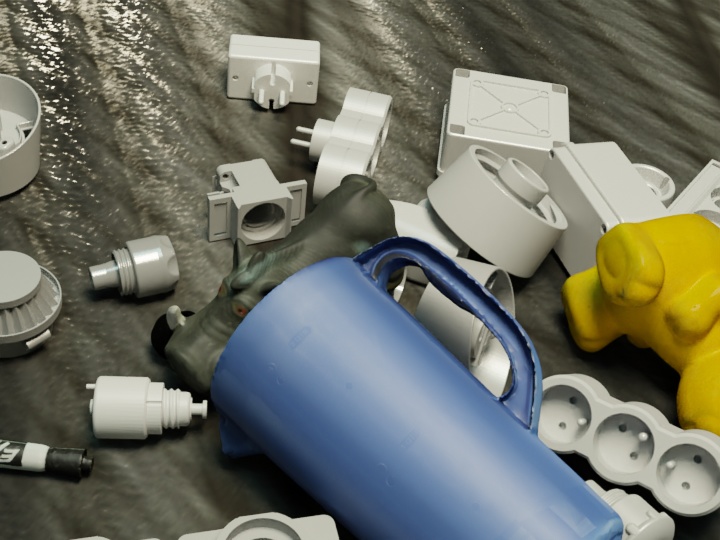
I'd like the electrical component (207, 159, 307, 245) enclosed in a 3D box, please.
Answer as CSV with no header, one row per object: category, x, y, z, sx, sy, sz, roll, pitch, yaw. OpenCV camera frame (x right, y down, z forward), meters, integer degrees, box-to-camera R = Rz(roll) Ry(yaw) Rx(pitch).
electrical component,-0.087,-0.055,0.863,0.081,0.042,0.063,-11,45,-21

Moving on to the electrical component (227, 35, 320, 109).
electrical component,-0.080,-0.173,0.986,0.083,0.047,0.075,4,43,-5

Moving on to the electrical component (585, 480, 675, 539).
electrical component,0.162,0.158,0.675,0.048,0.048,0.062,-20,41,-27

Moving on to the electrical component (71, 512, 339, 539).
electrical component,-0.096,0.199,0.577,0.186,0.060,0.105,-5,44,-14

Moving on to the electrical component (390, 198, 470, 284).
electrical component,0.052,-0.031,0.858,0.077,0.043,0.079,24,45,16

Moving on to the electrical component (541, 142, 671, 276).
electrical component,0.191,-0.043,0.868,0.057,0.078,0.113,-6,44,-19

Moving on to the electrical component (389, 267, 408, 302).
electrical component,0.000,0.000,0.819,0.065,0.044,0.044,13,43,13

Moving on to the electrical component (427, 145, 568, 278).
electrical component,0.113,-0.053,0.842,0.108,0.060,0.108,33,22,-15

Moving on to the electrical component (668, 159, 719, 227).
electrical component,0.297,-0.035,0.886,0.079,0.063,0.121,31,47,22

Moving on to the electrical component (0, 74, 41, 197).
electrical component,-0.306,-0.105,0.865,0.099,0.064,0.099,5,43,-4

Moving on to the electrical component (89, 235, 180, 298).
electrical component,-0.167,0.000,0.791,0.062,0.043,0.043,-13,47,-19

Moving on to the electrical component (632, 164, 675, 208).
electrical component,0.236,-0.057,0.911,0.055,0.047,0.055,4,43,-4

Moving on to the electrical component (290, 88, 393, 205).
electrical component,-0.022,-0.108,0.921,0.074,0.052,0.138,13,43,5

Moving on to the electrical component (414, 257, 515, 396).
electrical component,0.075,0.042,0.747,0.064,0.099,0.099,21,44,22

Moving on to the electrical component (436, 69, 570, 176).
electrical component,0.128,-0.122,0.958,0.109,0.056,0.108,9,43,1

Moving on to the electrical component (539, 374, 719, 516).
electrical component,0.184,0.114,0.719,0.138,0.052,0.074,25,6,25

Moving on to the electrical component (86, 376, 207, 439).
electrical component,-0.139,0.090,0.700,0.078,0.040,0.040,2,43,-6
